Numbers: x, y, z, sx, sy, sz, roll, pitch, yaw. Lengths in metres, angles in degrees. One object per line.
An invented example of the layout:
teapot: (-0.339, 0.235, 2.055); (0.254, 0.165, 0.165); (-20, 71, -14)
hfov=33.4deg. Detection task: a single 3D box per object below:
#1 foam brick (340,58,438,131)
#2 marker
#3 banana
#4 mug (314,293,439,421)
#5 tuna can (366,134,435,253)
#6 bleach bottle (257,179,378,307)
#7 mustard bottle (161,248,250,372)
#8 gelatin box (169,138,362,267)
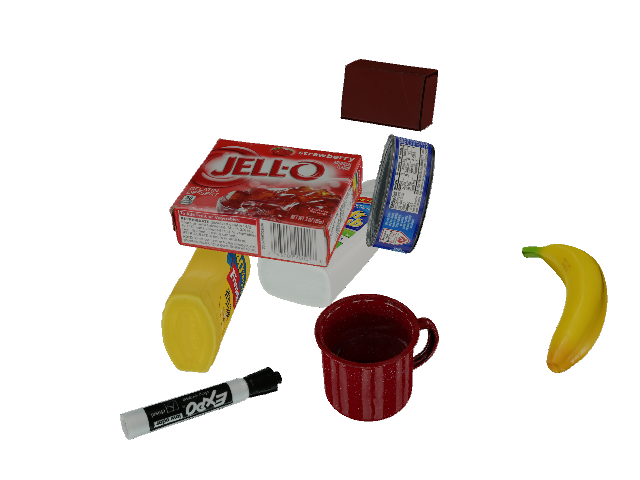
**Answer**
foam brick: (0.063, -0.134, 0.980); (0.078, 0.051, 0.053); (11, 18, 17)
marker: (-0.083, 0.115, 0.767); (0.121, 0.020, 0.020); (-15, 6, -24)
banana: (0.237, 0.055, 1.004); (0.070, 0.037, 0.197); (-27, 25, 18)
mug: (0.054, 0.105, 0.970); (0.117, 0.081, 0.093); (-19, 42, -18)
tuna can: (0.060, -0.034, 0.798); (0.033, 0.086, 0.086); (11, -1, -3)
bleach bottle: (0.029, -0.013, 1.321); (0.103, 0.068, 0.250); (14, 36, 25)
mustard bottle: (-0.114, 0.049, 1.132); (0.058, 0.096, 0.191); (2, 30, 10)
gelatin box: (-0.028, -0.023, 0.591); (0.089, 0.030, 0.073); (9, 38, 15)
